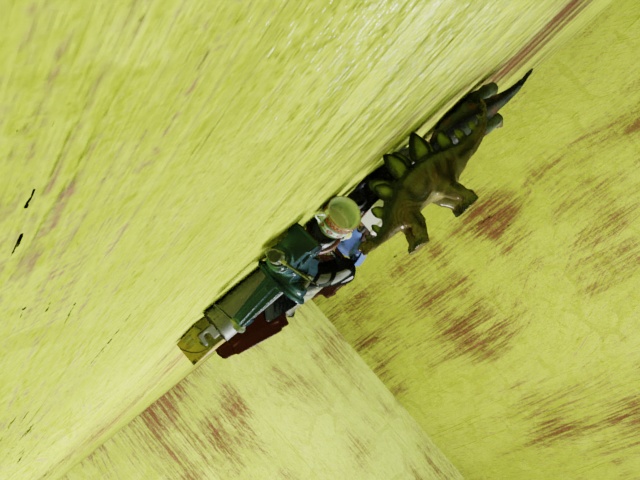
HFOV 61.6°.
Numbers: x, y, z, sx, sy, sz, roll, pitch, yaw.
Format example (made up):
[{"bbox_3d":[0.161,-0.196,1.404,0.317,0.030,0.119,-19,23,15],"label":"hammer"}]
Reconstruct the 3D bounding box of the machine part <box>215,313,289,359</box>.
[{"bbox_3d":[-0.201,0.235,1.463,0.201,0.087,0.201,-25,-177,-19],"label":"machine part"}]

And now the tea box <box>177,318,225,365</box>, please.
[{"bbox_3d":[-0.236,0.203,1.243,0.098,0.068,0.169,-43,176,35],"label":"tea box"}]

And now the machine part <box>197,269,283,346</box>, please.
[{"bbox_3d":[-0.157,0.129,1.135,0.243,0.079,0.079,-39,175,-18],"label":"machine part"}]

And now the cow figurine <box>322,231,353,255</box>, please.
[{"bbox_3d":[0.046,-0.029,1.431,0.167,0.068,0.098,-43,169,13],"label":"cow figurine"}]

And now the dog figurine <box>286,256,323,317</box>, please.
[{"bbox_3d":[-0.069,0.121,1.522,0.190,0.172,0.121,-39,-142,-8],"label":"dog figurine"}]

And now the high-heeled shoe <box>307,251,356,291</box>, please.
[{"bbox_3d":[-0.020,0.117,1.440,0.249,0.086,0.145,-34,132,-3],"label":"high-heeled shoe"}]

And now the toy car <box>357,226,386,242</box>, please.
[{"bbox_3d":[0.176,-0.080,1.470,0.202,0.089,0.053,-63,-155,-1],"label":"toy car"}]

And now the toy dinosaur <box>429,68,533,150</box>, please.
[{"bbox_3d":[0.344,-0.267,1.331,0.192,0.131,0.404,-39,170,-30],"label":"toy dinosaur"}]

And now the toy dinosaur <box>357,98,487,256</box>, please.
[{"bbox_3d":[0.232,-0.127,1.115,0.471,0.198,0.105,-39,175,-22],"label":"toy dinosaur"}]

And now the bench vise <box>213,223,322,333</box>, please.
[{"bbox_3d":[-0.088,0.086,1.027,0.240,0.129,0.223,-47,175,3],"label":"bench vise"}]

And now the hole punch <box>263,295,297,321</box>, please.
[{"bbox_3d":[-0.120,0.115,1.302,0.142,0.092,0.115,-25,128,-33],"label":"hole punch"}]

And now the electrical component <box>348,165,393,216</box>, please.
[{"bbox_3d":[0.126,-0.117,1.254,0.134,0.058,0.115,-36,176,-46],"label":"electrical component"}]

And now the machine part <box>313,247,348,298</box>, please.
[{"bbox_3d":[0.008,0.091,1.639,0.179,0.179,0.056,-41,173,1],"label":"machine part"}]

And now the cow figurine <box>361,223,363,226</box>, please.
[{"bbox_3d":[0.181,-0.107,1.385,0.195,0.085,0.127,-18,-164,7],"label":"cow figurine"}]

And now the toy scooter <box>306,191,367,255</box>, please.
[{"bbox_3d":[0.024,-0.025,1.184,0.184,0.075,0.135,-44,178,-27],"label":"toy scooter"}]
